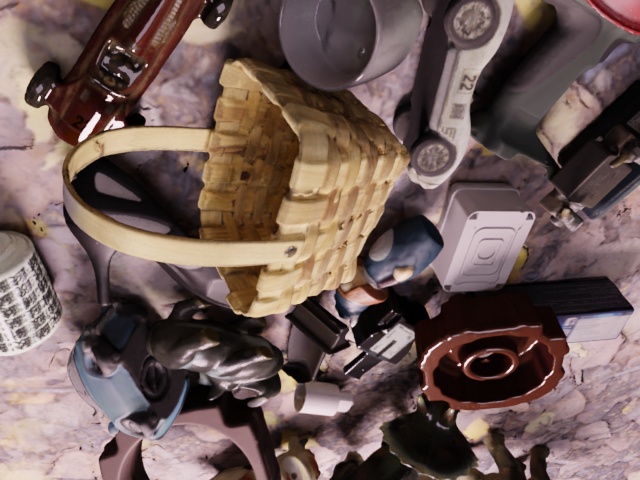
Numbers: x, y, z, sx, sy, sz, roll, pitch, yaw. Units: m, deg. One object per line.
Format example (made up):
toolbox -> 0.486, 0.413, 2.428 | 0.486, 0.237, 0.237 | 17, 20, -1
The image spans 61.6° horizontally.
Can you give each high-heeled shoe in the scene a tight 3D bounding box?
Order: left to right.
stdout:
high-heeled shoe -> -0.119, -0.008, 0.535 | 0.249, 0.086, 0.145 | -1, 101, -32

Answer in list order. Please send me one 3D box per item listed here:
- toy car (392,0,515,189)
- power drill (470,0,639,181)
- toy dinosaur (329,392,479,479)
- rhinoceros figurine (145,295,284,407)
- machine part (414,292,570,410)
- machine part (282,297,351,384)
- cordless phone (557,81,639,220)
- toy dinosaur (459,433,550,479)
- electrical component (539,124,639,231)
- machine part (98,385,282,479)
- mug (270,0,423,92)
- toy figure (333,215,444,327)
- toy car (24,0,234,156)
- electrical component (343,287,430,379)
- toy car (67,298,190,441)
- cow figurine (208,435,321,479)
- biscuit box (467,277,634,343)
toy car -> 0.108, -0.138, 0.455 | 0.056, 0.074, 0.201 | 0, 128, -11
power drill -> 0.237, -0.154, 0.468 | 0.232, 0.086, 0.207 | 15, 128, -23
toy dinosaur -> 0.073, 0.345, 0.757 | 0.405, 0.131, 0.192 | -43, 154, 7
rhinoceros figurine -> -0.108, 0.138, 0.621 | 0.112, 0.073, 0.190 | -42, 134, 13
machine part -> 0.195, 0.132, 0.625 | 0.179, 0.056, 0.179 | 0, 132, 0
machine part -> -0.010, 0.127, 0.652 | 0.084, 0.039, 0.138 | 34, 136, 14
cordless phone -> 0.358, -0.065, 0.564 | 0.184, 0.089, 0.146 | 24, 120, -32
toy dinosaur -> 0.304, 0.420, 0.859 | 0.471, 0.199, 0.105 | 16, 121, -30
electrical component -> 0.244, -0.051, 0.480 | 0.078, 0.045, 0.102 | 19, 121, -46
machine part -> -0.159, 0.295, 0.689 | 0.202, 0.087, 0.200 | -15, 98, 2
mug -> 0.023, -0.163, 0.407 | 0.107, 0.110, 0.080 | -29, 139, -49
toy figure -> 0.066, 0.034, 0.594 | 0.154, 0.064, 0.058 | -42, 88, 26
toy car -> -0.144, -0.148, 0.410 | 0.089, 0.053, 0.202 | 34, 117, -28
electrical component -> 0.077, 0.122, 0.675 | 0.074, 0.048, 0.119 | 27, 119, -28
toy car -> -0.226, 0.148, 0.602 | 0.103, 0.109, 0.161 | -13, 123, 21
cow figurine -> -0.082, 0.363, 0.804 | 0.195, 0.085, 0.127 | -28, 173, 27
biscuit box -> 0.286, 0.095, 0.688 | 0.203, 0.063, 0.059 | -3, 129, -9
